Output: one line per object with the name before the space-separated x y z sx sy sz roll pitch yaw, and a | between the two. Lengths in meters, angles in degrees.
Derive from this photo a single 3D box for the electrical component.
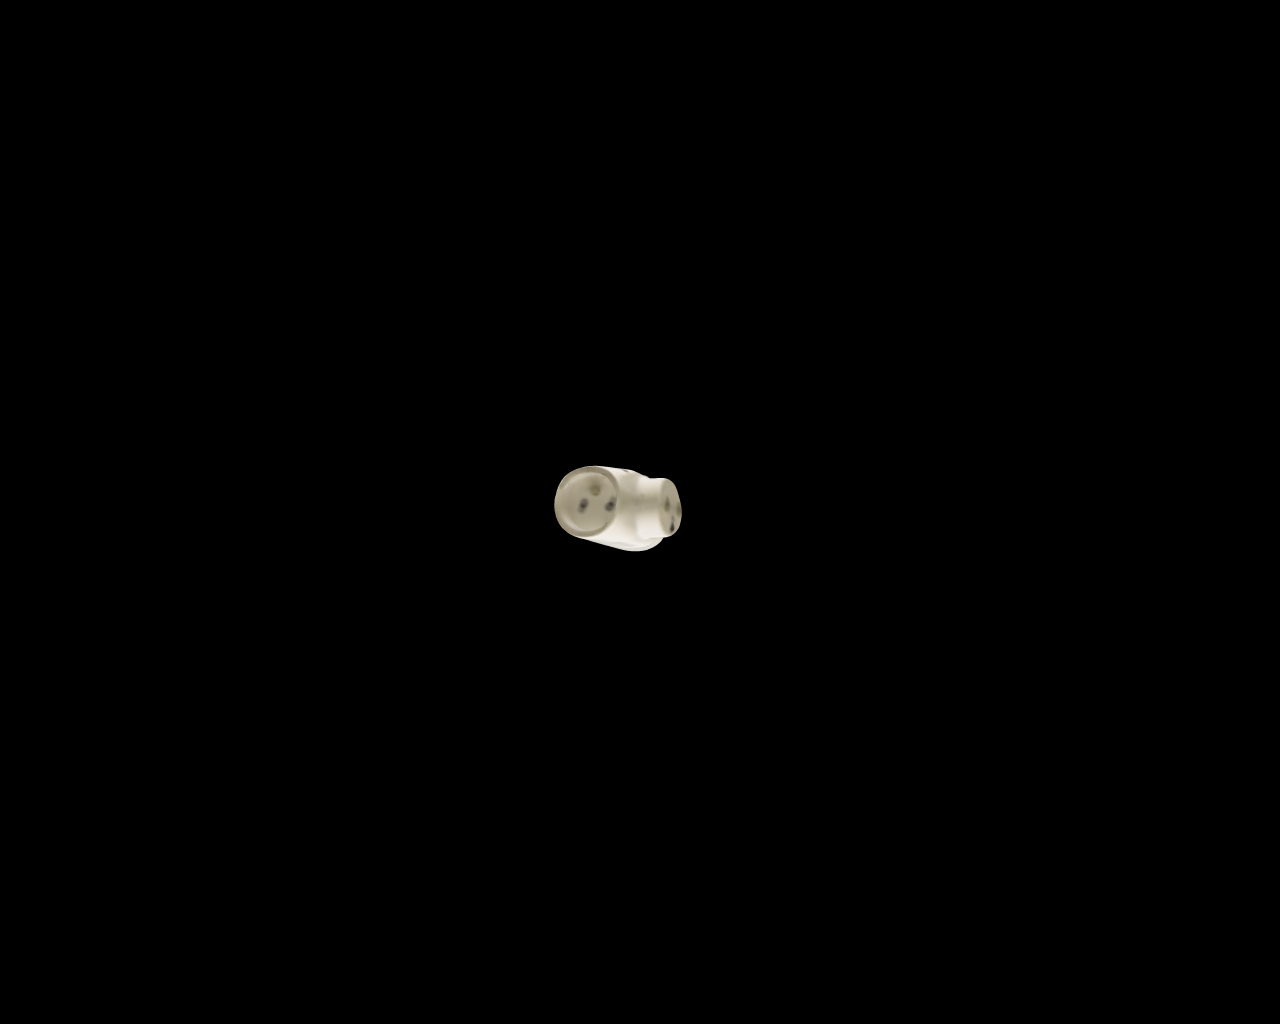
electrical component | 0.001 -0.003 0.650 0.079 0.043 0.077 -4 -10 23
